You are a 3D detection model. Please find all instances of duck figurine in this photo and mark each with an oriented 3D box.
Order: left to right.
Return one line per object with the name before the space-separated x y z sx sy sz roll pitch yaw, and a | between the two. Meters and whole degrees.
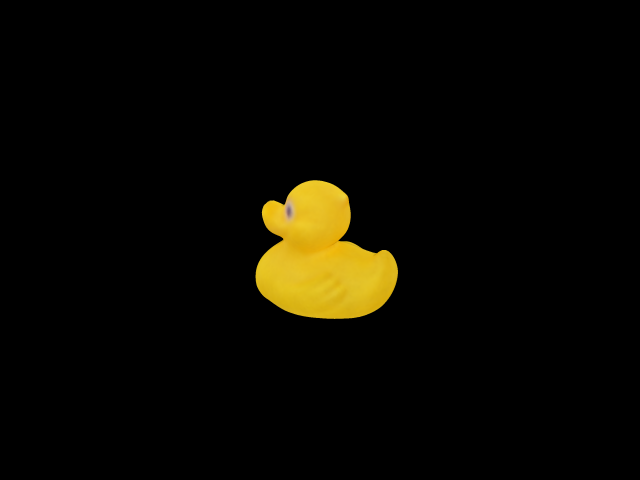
duck figurine | 0.004 0.001 0.400 0.104 0.086 0.078 11 32 18
